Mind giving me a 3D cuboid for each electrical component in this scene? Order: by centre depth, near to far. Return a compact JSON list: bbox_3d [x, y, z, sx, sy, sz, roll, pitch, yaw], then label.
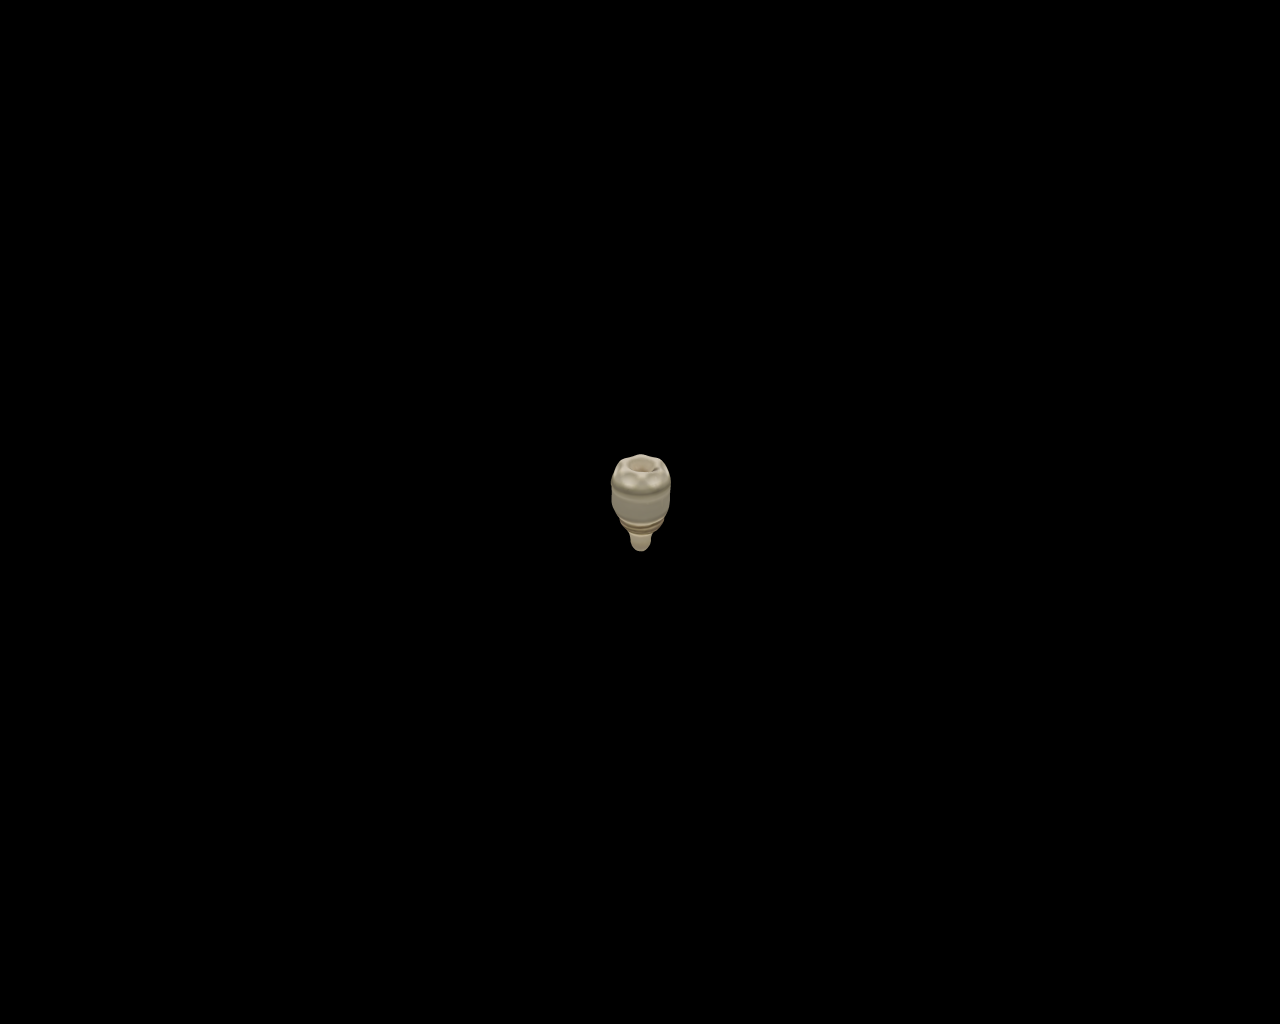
[{"bbox_3d":[0.001,-0.003,0.650,0.035,0.061,0.035,0,31,0],"label":"electrical component"}]
